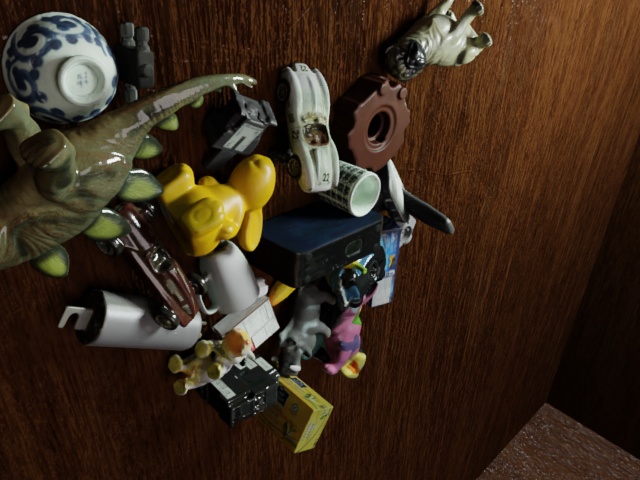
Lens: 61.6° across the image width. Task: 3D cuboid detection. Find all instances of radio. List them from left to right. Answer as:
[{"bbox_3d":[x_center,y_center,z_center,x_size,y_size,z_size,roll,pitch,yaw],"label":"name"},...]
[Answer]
[{"bbox_3d":[-0.002,-0.003,0.950,0.229,0.131,0.073,-24,129,-38],"label":"radio"}]

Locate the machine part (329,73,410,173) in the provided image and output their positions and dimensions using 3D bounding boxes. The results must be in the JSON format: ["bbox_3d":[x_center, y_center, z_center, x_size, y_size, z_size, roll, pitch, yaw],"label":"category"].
[{"bbox_3d":[0.095,-0.210,0.989,0.179,0.056,0.179,-27,133,-34],"label":"machine part"}]

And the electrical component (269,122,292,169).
[{"bbox_3d":[-0.035,-0.156,0.884,0.102,0.045,0.078,-20,129,-40],"label":"electrical component"}]

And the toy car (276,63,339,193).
[{"bbox_3d":[-0.017,-0.174,0.837,0.073,0.056,0.201,-11,94,-38],"label":"toy car"}]

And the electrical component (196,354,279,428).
[{"bbox_3d":[-0.142,0.264,0.980,0.134,0.115,0.058,-17,128,-39],"label":"electrical component"}]

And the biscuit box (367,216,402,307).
[{"bbox_3d":[0.128,0.047,1.176,0.059,0.063,0.202,-12,124,-23],"label":"biscuit box"}]

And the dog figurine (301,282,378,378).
[{"bbox_3d":[0.058,0.179,1.161,0.191,0.109,0.219,26,90,-52],"label":"dog figurine"}]

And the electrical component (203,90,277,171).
[{"bbox_3d":[-0.126,-0.153,0.774,0.075,0.048,0.119,4,146,-47],"label":"electrical component"}]

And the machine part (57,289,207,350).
[{"bbox_3d":[-0.260,0.119,0.783,0.243,0.079,0.079,20,97,-51],"label":"machine part"}]

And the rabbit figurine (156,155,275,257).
[{"bbox_3d":[-0.131,-0.049,0.782,0.173,0.122,0.162,-41,145,-21],"label":"rabbit figurine"}]

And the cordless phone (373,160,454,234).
[{"bbox_3d":[0.178,-0.078,1.062,0.089,0.184,0.146,-47,141,-9],"label":"cordless phone"}]

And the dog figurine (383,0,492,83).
[{"bbox_3d":[0.208,-0.348,1.008,0.190,0.121,0.172,-43,138,1],"label":"dog figurine"}]

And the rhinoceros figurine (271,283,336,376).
[{"bbox_3d":[-0.036,0.175,1.058,0.112,0.073,0.190,3,104,-54],"label":"rhinoceros figurine"}]

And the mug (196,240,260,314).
[{"bbox_3d":[-0.160,0.060,0.860,0.109,0.081,0.107,-37,126,-34],"label":"mug"}]

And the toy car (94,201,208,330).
[{"bbox_3d":[-0.223,0.036,0.738,0.202,0.053,0.089,62,39,-26],"label":"toy car"}]

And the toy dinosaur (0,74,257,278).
[{"bbox_3d":[-0.275,-0.067,0.584,0.471,0.105,0.198,-35,161,-1],"label":"toy dinosaur"}]

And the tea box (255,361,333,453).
[{"bbox_3d":[-0.069,0.321,1.053,0.068,0.170,0.098,14,101,-52],"label":"tea box"}]

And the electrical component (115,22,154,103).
[{"bbox_3d":[-0.217,-0.204,0.631,0.021,0.063,0.093,-18,127,-41],"label":"electrical component"}]

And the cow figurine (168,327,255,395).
[{"bbox_3d":[-0.164,0.195,0.894,0.167,0.068,0.098,-29,165,23],"label":"cow figurine"}]

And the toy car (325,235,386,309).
[{"bbox_3d":[0.061,0.055,1.073,0.162,0.103,0.109,-50,140,-30],"label":"toy car"}]
